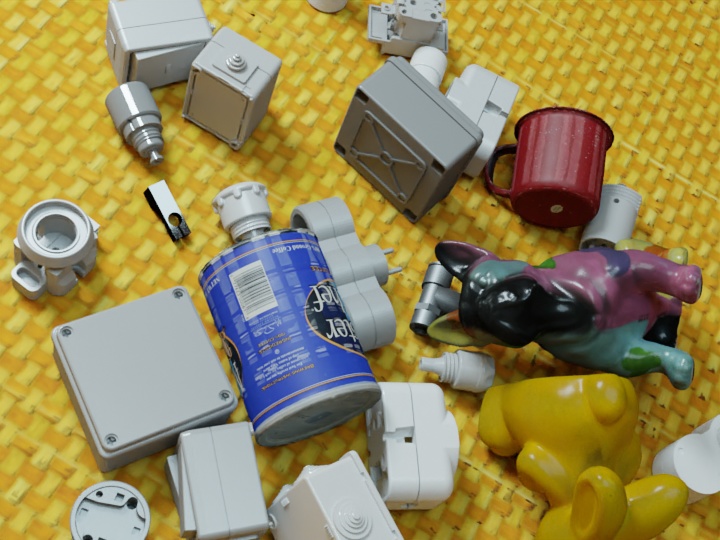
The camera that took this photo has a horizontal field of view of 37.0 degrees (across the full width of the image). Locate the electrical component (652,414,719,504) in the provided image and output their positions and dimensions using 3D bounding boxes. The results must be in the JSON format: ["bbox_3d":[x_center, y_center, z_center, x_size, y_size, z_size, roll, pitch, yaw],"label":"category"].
[{"bbox_3d":[0.322,0.146,0.920,0.138,0.073,0.052,-25,74,-25],"label":"electrical component"}]

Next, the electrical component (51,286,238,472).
[{"bbox_3d":[-0.165,0.082,0.819,0.109,0.056,0.108,-20,71,-24],"label":"electrical component"}]

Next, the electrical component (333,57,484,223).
[{"bbox_3d":[0.040,-0.113,0.947,0.109,0.108,0.056,44,64,7],"label":"electrical component"}]

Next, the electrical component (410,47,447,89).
[{"bbox_3d":[0.060,-0.181,1.026,0.044,0.044,0.065,23,56,-4],"label":"electrical component"}]

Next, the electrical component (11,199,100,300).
[{"bbox_3d":[-0.240,-0.020,0.847,0.058,0.057,0.078,38,60,4],"label":"electrical component"}]

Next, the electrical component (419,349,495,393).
[{"bbox_3d":[0.081,0.083,0.904,0.061,0.035,0.035,9,62,-9],"label":"electrical component"}]

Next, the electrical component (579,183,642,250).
[{"bbox_3d":[0.237,-0.048,1.009,0.043,0.043,0.081,26,60,-3],"label":"electrical component"}]

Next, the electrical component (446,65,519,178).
[{"bbox_3d":[0.103,-0.142,1.011,0.059,0.053,0.095,26,60,-3],"label":"electrical component"}]

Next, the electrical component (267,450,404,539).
[{"bbox_3d":[-0.020,0.193,0.784,0.048,0.099,0.099,-17,70,-37],"label":"electrical component"}]

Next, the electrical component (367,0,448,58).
[{"bbox_3d":[0.050,-0.239,1.038,0.081,0.063,0.042,8,64,-13],"label":"electrical component"}]

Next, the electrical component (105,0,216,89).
[{"bbox_3d":[-0.171,-0.201,0.954,0.096,0.061,0.061,-14,69,-22],"label":"electrical component"}]

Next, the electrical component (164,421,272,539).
[{"bbox_3d":[-0.106,0.168,0.790,0.061,0.061,0.096,-6,66,-19],"label":"electrical component"}]

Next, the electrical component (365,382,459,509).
[{"bbox_3d":[0.041,0.139,0.853,0.059,0.053,0.095,3,64,-15],"label":"electrical component"}]

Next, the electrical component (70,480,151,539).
[{"bbox_3d":[-0.180,0.184,0.769,0.055,0.047,0.055,7,62,-13],"label":"electrical component"}]

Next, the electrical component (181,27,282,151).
[{"bbox_3d":[-0.109,-0.163,0.934,0.062,0.096,0.061,31,59,0],"label":"electrical component"}]

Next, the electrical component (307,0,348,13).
[{"bbox_3d":[-0.026,-0.286,1.037,0.044,0.065,0.044,7,63,-13],"label":"electrical component"}]

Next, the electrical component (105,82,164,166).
[{"bbox_3d":[-0.189,-0.125,0.924,0.040,0.040,0.078,-19,71,-24],"label":"electrical component"}]

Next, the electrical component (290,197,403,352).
[{"bbox_3d":[0.000,0.000,0.911,0.074,0.052,0.138,-16,70,-23],"label":"electrical component"}]

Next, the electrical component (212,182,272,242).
[{"bbox_3d":[-0.095,-0.040,0.909,0.048,0.048,0.062,-15,76,-23],"label":"electrical component"}]
